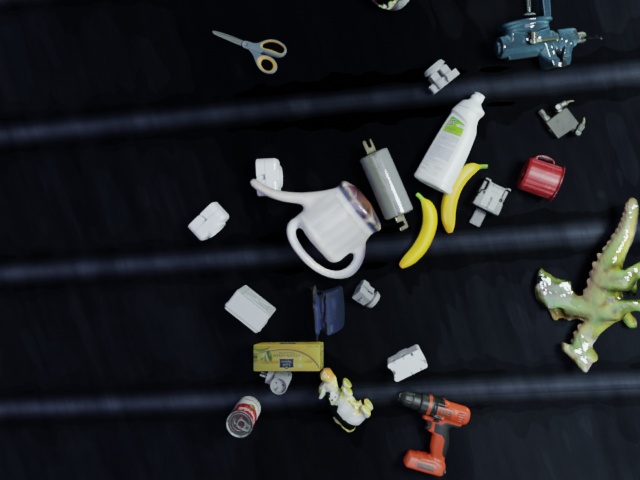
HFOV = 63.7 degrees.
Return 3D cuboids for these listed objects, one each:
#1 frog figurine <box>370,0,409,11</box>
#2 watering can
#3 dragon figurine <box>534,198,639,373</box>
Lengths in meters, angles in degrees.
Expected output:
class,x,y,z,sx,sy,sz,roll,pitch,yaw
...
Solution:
class,x,y,z,sx,sy,sz,roll,pitch,yaw
frog figurine,0.184,-0.649,1.266,0.138,0.163,0.120,20,-31,12
watering can,0.004,-0.065,1.283,0.223,0.345,0.105,-38,10,6
dragon figurine,0.648,0.111,1.242,0.242,0.410,0.122,-5,1,14
